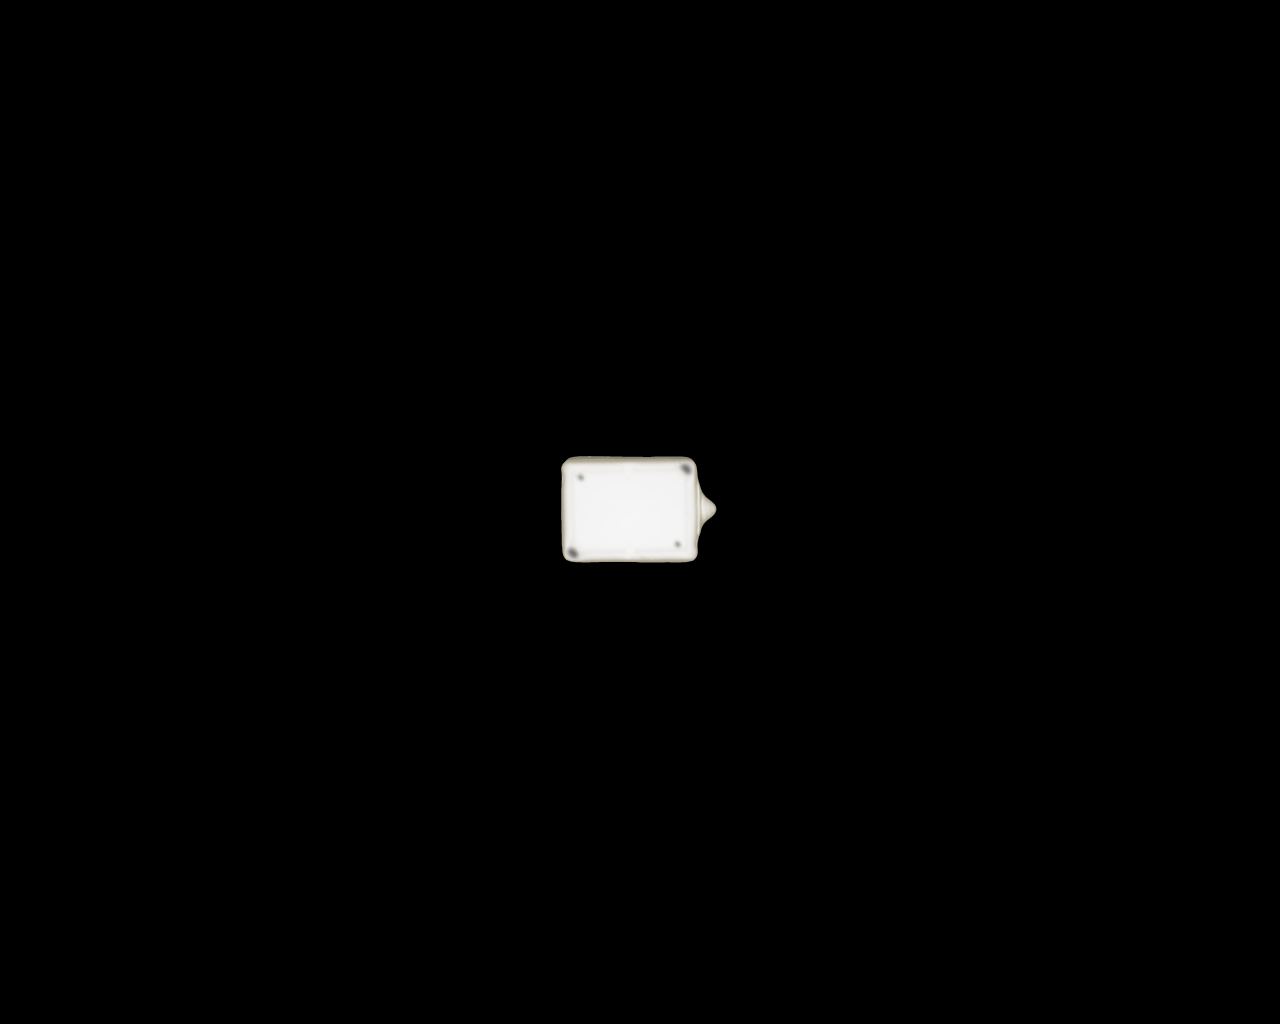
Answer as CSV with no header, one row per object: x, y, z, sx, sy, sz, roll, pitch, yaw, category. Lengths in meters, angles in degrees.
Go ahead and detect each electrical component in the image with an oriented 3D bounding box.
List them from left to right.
0.001,-0.003,0.650,0.096,0.061,0.061,0,5,0,electrical component
